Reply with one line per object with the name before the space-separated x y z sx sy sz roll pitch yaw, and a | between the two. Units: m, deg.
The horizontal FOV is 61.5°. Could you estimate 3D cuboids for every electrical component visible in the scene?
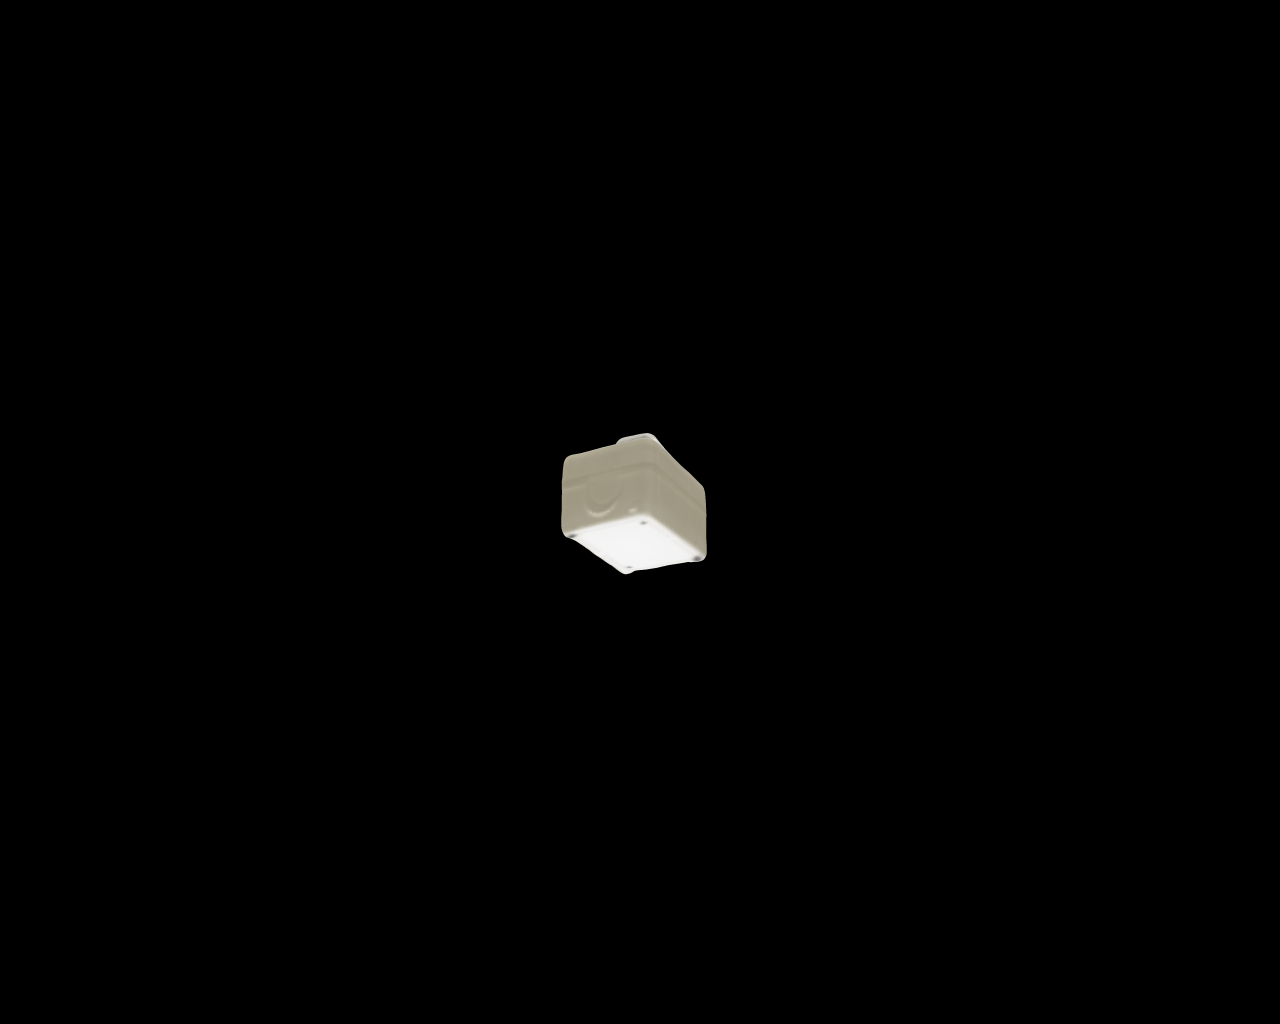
electrical component | 0.001 -0.003 0.650 0.061 0.061 0.096 -12 -27 25
